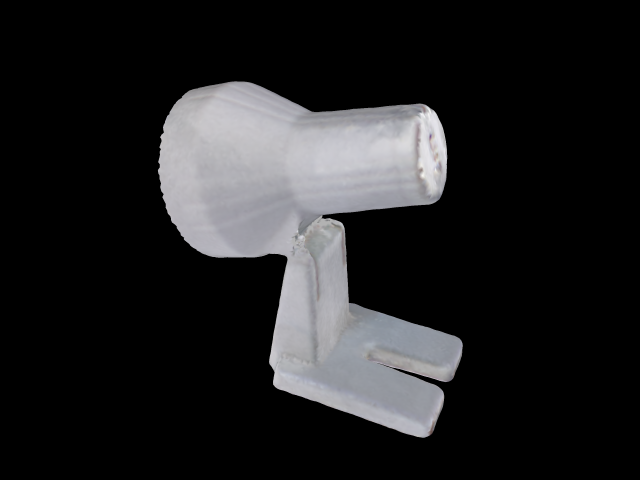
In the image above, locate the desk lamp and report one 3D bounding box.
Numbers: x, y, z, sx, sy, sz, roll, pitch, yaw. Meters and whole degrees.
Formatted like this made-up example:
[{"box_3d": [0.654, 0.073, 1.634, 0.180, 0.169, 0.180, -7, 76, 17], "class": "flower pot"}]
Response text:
[{"box_3d": [0.004, 0.001, 0.400, 0.202, 0.214, 0.118, 14, 36, 20], "class": "desk lamp"}]
